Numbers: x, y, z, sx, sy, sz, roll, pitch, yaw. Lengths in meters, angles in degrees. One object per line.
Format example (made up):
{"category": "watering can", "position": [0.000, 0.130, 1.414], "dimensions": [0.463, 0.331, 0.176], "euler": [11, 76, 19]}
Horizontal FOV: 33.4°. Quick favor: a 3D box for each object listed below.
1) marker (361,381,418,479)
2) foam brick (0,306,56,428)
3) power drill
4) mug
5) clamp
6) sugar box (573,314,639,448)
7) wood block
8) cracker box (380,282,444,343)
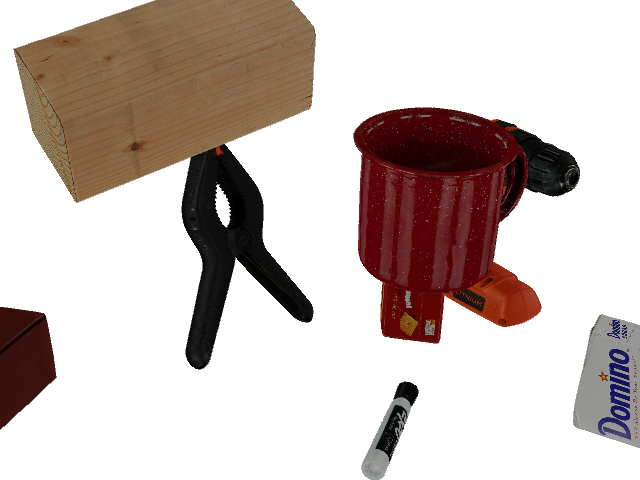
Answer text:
{"category": "marker", "position": [0.058, 0.149, 0.858], "dimensions": [0.020, 0.020, 0.121], "euler": [0, 24, 20]}
{"category": "foam brick", "position": [-0.222, 0.085, 0.709], "dimensions": [0.053, 0.051, 0.078], "euler": [7, 29, 23]}
{"category": "power drill", "position": [0.167, -0.019, 0.989], "dimensions": [0.057, 0.188, 0.185], "euler": [-17, 27, -27]}
{"category": "mug", "position": [0.074, -0.025, 0.628], "dimensions": [0.117, 0.081, 0.093], "euler": [-17, 35, -30]}
{"category": "clamp", "position": [-0.077, 0.005, 1.020], "dimensions": [0.036, 0.210, 0.164], "euler": [-8, 1, 41]}
{"category": "sugar box", "position": [0.295, 0.129, 0.844], "dimensions": [0.176, 0.093, 0.048], "euler": [14, 26, 21]}
{"category": "wood block", "position": [-0.115, -0.123, 0.821], "dimensions": [0.205, 0.090, 0.091], "euler": [-24, -32, -21]}
{"category": "cracker box", "position": [0.112, -0.004, 1.218], "dimensions": [0.072, 0.164, 0.213], "euler": [5, 22, 7]}
